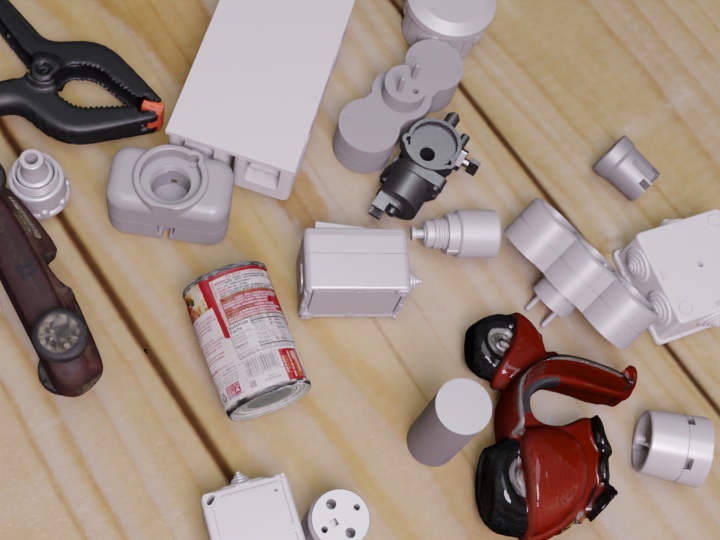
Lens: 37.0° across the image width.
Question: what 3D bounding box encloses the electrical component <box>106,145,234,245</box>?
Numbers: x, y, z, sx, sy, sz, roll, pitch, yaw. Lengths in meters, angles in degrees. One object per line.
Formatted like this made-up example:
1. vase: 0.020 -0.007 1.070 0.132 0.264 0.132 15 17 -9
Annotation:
1. electrical component: -0.149 -0.060 0.847 0.095 0.059 0.053 9 66 -6

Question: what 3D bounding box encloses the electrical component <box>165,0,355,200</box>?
1. electrical component: -0.081 -0.161 0.901 0.105 0.060 0.186 18 65 -2

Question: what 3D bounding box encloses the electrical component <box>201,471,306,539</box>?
1. electrical component: -0.074 0.190 0.757 0.062 0.061 0.096 -13 63 -13

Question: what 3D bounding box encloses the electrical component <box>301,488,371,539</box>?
1. electrical component: -0.018 0.182 0.769 0.045 0.055 0.045 4 67 -8

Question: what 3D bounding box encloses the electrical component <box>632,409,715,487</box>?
1. electrical component: 0.242 0.137 0.835 0.047 0.055 0.055 11 66 -1

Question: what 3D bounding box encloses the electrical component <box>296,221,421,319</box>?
1. electrical component: 0.000 0.000 0.846 0.096 0.061 0.061 0 67 -10

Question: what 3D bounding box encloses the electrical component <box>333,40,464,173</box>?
1. electrical component: 0.036 -0.148 0.908 0.052 0.073 0.138 41 67 8

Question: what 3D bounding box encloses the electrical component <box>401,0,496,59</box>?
1. electrical component: 0.078 -0.231 0.963 0.080 0.051 0.080 4 67 -8

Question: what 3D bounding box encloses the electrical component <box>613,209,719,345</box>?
1. electrical component: 0.275 0.004 0.899 0.100 0.048 0.099 -17 71 -16

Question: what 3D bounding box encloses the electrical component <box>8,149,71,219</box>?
1. electrical component: -0.251 -0.071 0.832 0.048 0.062 0.048 4 67 -8

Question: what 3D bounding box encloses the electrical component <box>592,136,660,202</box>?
1. electrical component: 0.233 -0.088 0.937 0.046 0.040 0.040 44 67 3

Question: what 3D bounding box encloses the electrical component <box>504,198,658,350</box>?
1. electrical component: 0.167 0.014 0.875 0.073 0.052 0.138 -47 72 16

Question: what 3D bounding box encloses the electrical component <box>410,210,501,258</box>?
1. electrical component: 0.080 -0.030 0.884 0.078 0.040 0.040 0 67 -10
